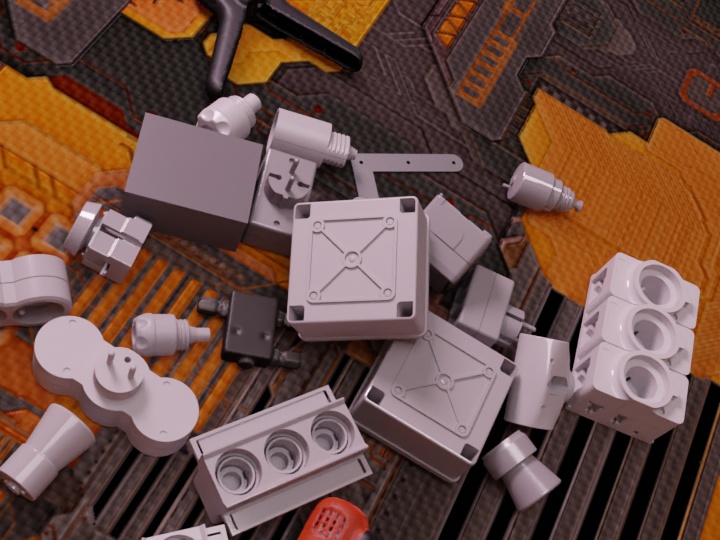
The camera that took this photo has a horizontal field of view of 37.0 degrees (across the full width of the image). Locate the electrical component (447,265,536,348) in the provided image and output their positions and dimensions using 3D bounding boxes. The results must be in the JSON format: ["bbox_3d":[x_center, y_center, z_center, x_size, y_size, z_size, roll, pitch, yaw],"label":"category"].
[{"bbox_3d":[0.122,0.046,0.965,0.077,0.047,0.065,25,57,-6],"label":"electrical component"}]

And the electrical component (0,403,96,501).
[{"bbox_3d":[-0.233,0.136,0.792,0.044,0.044,0.065,38,62,3],"label":"electrical component"}]

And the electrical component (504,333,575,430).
[{"bbox_3d":[0.164,0.099,0.946,0.079,0.043,0.077,14,86,-51],"label":"electrical component"}]

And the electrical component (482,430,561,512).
[{"bbox_3d":[0.135,0.168,0.904,0.045,0.045,0.055,-29,75,-30],"label":"electrical component"}]

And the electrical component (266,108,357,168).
[{"bbox_3d":[-0.042,-0.118,0.997,0.081,0.043,0.043,15,59,-12],"label":"electrical component"}]

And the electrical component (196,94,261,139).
[{"bbox_3d":[-0.116,-0.138,0.982,0.043,0.043,0.062,42,57,6],"label":"electrical component"}]

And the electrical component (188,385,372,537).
[{"bbox_3d":[-0.064,0.149,0.832,0.121,0.063,0.078,-19,70,-27],"label":"electrical component"}]

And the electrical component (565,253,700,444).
[{"bbox_3d":[0.255,0.069,0.991,0.089,0.061,0.150,23,57,-7],"label":"electrical component"}]

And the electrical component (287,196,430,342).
[{"bbox_3d":[0.000,0.000,0.886,0.109,0.056,0.108,-3,69,14],"label":"electrical component"}]

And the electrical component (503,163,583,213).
[{"bbox_3d":[0.182,-0.076,1.057,0.078,0.040,0.040,21,58,-9],"label":"electrical component"}]

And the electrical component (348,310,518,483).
[{"bbox_3d":[0.061,0.103,0.906,0.109,0.056,0.108,31,57,-1],"label":"electrical component"}]

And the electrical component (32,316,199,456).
[{"bbox_3d":[-0.185,0.083,0.818,0.138,0.073,0.052,33,57,0],"label":"electrical component"}]

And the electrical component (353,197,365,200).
[{"bbox_3d":[-0.008,-0.042,0.957,0.048,0.062,0.048,9,60,-15],"label":"electrical component"}]

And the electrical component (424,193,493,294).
[{"bbox_3d":[0.073,-0.020,0.965,0.062,0.096,0.061,41,87,6],"label":"electrical component"}]

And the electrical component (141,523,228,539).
[{"bbox_3d":[-0.134,0.214,0.771,0.081,0.063,0.042,-7,66,-23],"label":"electrical component"}]

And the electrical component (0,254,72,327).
[{"bbox_3d":[-0.299,0.005,0.832,0.138,0.052,0.073,-6,65,-23],"label":"electrical component"}]

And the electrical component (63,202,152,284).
[{"bbox_3d":[-0.210,-0.025,0.886,0.055,0.048,0.066,28,57,-12],"label":"electrical component"}]

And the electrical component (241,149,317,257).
[{"bbox_3d":[-0.066,-0.069,0.942,0.047,0.075,0.083,17,58,-10],"label":"electrical component"}]

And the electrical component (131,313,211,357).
[{"bbox_3d":[-0.152,0.053,0.870,0.061,0.035,0.035,1,62,-22],"label":"electrical component"}]
